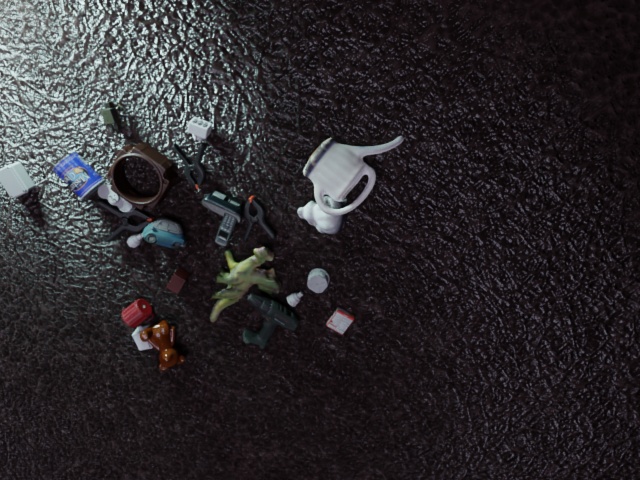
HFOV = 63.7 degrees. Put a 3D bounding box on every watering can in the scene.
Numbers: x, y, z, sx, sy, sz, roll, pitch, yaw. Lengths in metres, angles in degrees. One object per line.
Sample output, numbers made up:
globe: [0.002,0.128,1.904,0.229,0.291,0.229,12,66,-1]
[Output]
watering can: [0.093,-0.247,1.663,0.225,0.104,0.347,38,91,3]

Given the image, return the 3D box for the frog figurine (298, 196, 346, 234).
frog figurine: [0.005,-0.088,1.740,0.159,0.126,0.134,6,135,-7]

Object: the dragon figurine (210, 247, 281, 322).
dragon figurine: [-0.268,0.172,1.908,0.242,0.125,0.401,12,124,-6]
